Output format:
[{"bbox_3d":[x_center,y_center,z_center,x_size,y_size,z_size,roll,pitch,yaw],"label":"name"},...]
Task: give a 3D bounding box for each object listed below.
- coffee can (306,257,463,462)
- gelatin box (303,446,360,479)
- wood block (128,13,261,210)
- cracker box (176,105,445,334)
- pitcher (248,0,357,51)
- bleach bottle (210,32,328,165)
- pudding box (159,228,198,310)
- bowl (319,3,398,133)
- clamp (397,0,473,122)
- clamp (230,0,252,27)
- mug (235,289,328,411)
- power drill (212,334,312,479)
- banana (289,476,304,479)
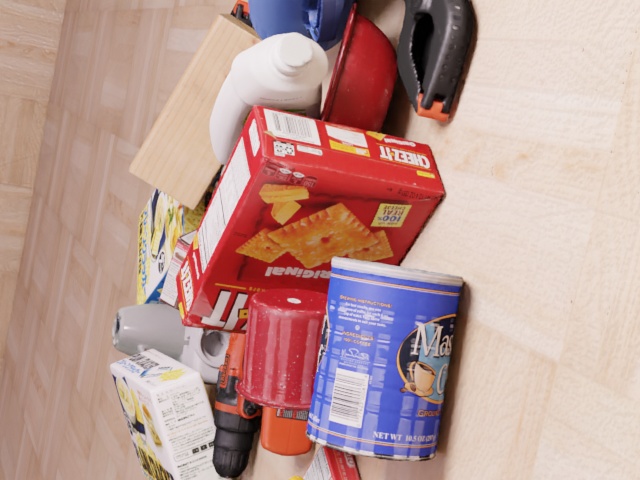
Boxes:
[{"bbox_3d":[0.050,0.090,0.825,0.103,0.102,0.140,-171,90,-67],"label":"coffee can"},{"bbox_3d":[0.008,0.237,0.960,0.073,0.030,0.089,-108,36,-47],"label":"gelatin box"},{"bbox_3d":[-0.126,-0.150,1.234,0.206,0.090,0.091,-58,4,12],"label":"wood block"},{"bbox_3d":[-0.015,-0.002,0.928,0.072,0.164,0.214,-102,31,-43],"label":"cracker box"},{"bbox_3d":[-0.011,-0.265,0.995,0.149,0.145,0.243,-55,-8,-18],"label":"pitcher"},{"bbox_3d":[-0.037,-0.126,0.940,0.251,0.102,0.068,141,119,-74],"label":"bleach bottle"},{"bbox_3d":[-0.140,0.028,1.289,0.113,0.039,0.090,-33,-34,-61],"label":"pudding box"},{"bbox_3d":[0.033,-0.127,0.963,0.162,0.055,0.162,-166,92,-88],"label":"bowl"},{"bbox_3d":[0.093,-0.201,0.912,0.165,0.036,0.210,167,110,-65],"label":"clamp"},{"bbox_3d":[-0.124,-0.231,1.420,0.120,0.039,0.172,-112,38,-49],"label":"clamp"},{"bbox_3d":[-0.014,0.088,0.899,0.093,0.117,0.081,14,104,40],"label":"mug"},{"bbox_3d":[-0.062,0.171,1.110,0.188,0.057,0.184,-179,97,-66],"label":"power drill"},{"bbox_3d":[0.004,0.298,0.895,0.037,0.069,0.198,24,-114,-85],"label":"banana"}]
